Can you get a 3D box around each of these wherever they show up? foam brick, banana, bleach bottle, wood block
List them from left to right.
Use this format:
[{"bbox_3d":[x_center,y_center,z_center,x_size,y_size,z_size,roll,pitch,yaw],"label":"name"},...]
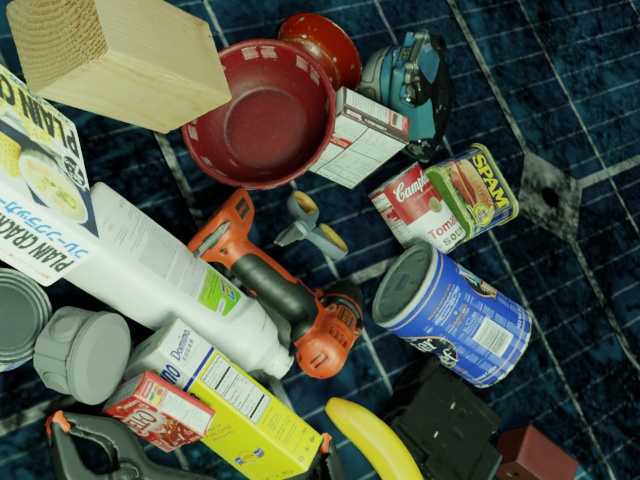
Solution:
[{"bbox_3d":[-0.181,-0.172,0.993,0.205,0.090,0.091,9,59,-65],"label":"wood block"},{"bbox_3d":[-0.130,0.055,0.996,0.250,0.068,0.102,37,33,-16],"label":"bleach bottle"},{"bbox_3d":[0.067,0.238,1.039,0.069,0.037,0.198,-19,91,-18],"label":"banana"},{"bbox_3d":[0.233,0.247,1.167,0.078,0.053,0.051,37,54,-13],"label":"foam brick"}]

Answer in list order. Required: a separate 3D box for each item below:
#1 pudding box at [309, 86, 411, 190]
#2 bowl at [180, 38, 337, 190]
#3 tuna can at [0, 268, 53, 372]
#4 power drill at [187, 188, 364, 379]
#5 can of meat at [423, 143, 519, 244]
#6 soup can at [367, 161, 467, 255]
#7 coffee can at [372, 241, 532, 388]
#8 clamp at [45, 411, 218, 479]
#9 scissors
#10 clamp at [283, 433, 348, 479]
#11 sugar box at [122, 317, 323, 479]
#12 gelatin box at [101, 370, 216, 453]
[{"bbox_3d":[0.030,-0.107,1.148,0.090,0.114,0.039,21,56,-25],"label":"pudding box"},{"bbox_3d":[-0.060,-0.124,1.104,0.162,0.055,0.162,-1,78,7],"label":"bowl"},{"bbox_3d":[-0.276,0.070,0.919,0.086,0.034,0.086,13,63,-28],"label":"tuna can"},{"bbox_3d":[-0.033,0.035,1.045,0.187,0.057,0.184,43,17,-5],"label":"power drill"},{"bbox_3d":[0.171,-0.053,1.255,0.083,0.058,0.102,-26,85,-36],"label":"can of meat"},{"bbox_3d":[0.109,-0.028,1.195,0.068,0.069,0.102,-37,93,-38],"label":"soup can"},{"bbox_3d":[0.141,0.081,1.146,0.140,0.103,0.102,33,55,-18],"label":"coffee can"},{"bbox_3d":[-0.174,0.218,0.920,0.171,0.039,0.120,36,49,-11],"label":"clamp"},{"bbox_3d":[-0.007,0.001,1.064,0.096,0.016,0.201,45,14,-14],"label":"scissors"},{"bbox_3d":[-0.021,0.283,0.993,0.164,0.036,0.210,14,67,-29],"label":"clamp"},{"bbox_3d":[-0.091,0.151,0.969,0.176,0.094,0.048,39,53,-13],"label":"sugar box"},{"bbox_3d":[-0.143,0.152,0.935,0.073,0.089,0.030,35,58,-16],"label":"gelatin box"}]
